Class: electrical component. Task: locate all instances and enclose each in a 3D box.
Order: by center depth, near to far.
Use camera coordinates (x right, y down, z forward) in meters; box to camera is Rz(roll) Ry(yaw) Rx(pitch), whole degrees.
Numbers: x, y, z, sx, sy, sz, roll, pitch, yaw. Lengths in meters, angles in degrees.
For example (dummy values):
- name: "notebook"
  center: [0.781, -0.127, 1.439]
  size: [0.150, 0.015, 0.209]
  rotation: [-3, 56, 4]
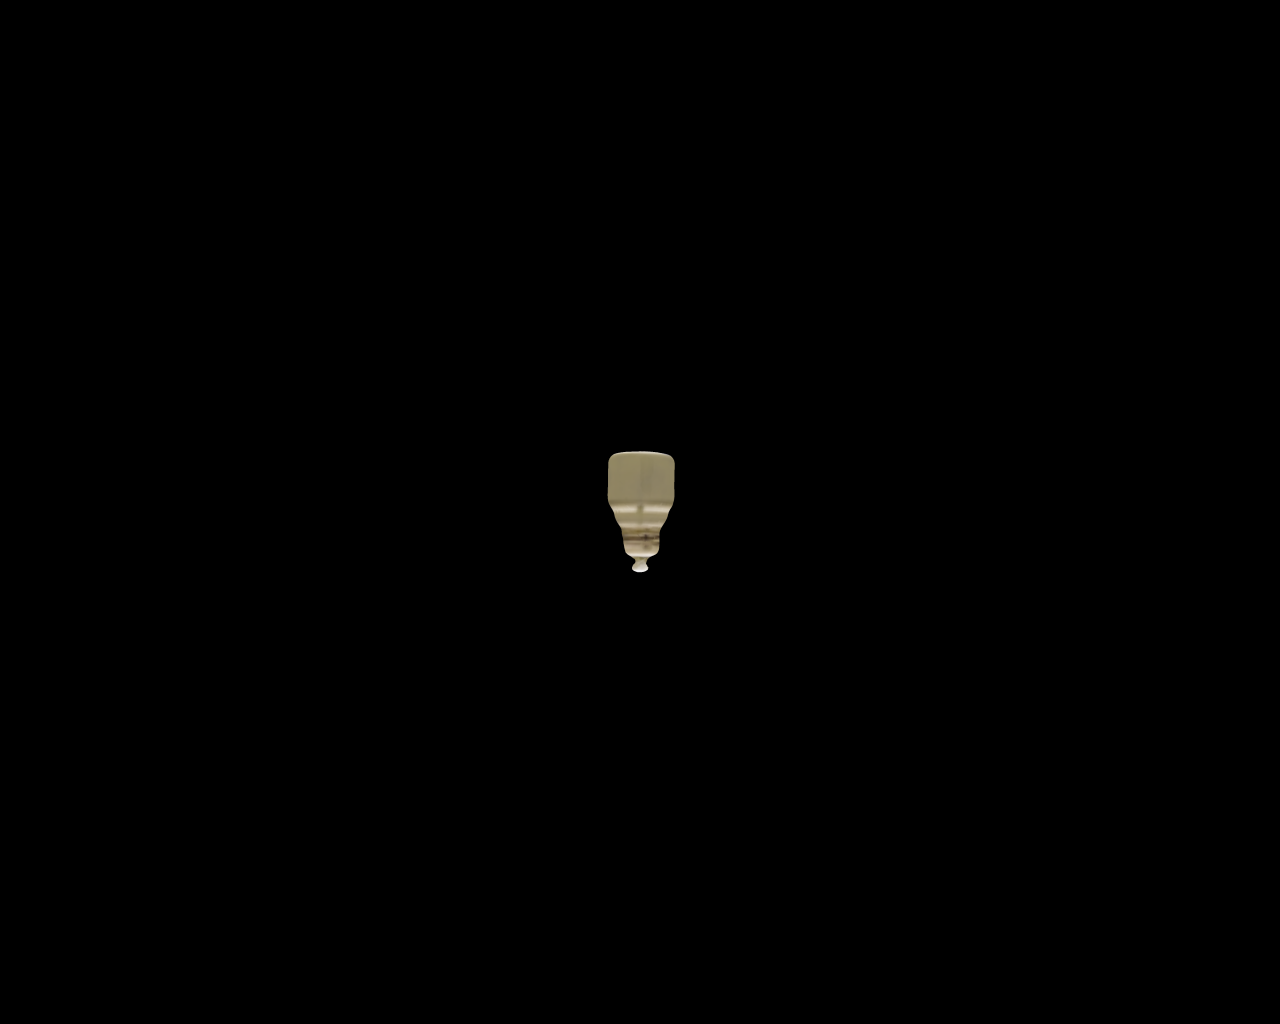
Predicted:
- name: "electrical component"
  center: [0.001, -0.003, 0.650]
  size: [0.040, 0.078, 0.040]
  rotation: [0, -2, 0]
